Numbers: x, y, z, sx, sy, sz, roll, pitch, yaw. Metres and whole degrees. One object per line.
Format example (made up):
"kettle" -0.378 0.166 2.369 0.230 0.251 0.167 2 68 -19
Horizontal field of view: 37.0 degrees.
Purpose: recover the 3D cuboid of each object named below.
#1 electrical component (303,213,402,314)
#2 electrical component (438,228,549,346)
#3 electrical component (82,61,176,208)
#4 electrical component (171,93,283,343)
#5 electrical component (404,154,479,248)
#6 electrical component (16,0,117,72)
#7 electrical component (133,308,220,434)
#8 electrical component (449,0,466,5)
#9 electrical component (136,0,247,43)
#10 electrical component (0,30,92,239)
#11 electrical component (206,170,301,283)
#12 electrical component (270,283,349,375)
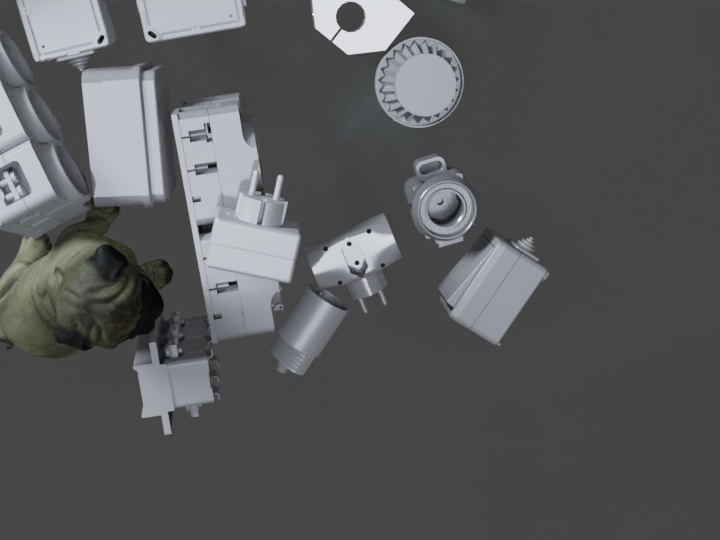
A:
"electrical component" 0.000 0.000 0.950 0.077 0.043 0.079 -22 106 1
"electrical component" 0.118 0.006 0.953 0.061 0.061 0.096 31 100 -12
"electrical component" -0.188 -0.112 0.885 0.057 0.078 0.113 -3 105 -2
"electrical component" -0.107 -0.047 0.895 0.060 0.105 0.186 -9 106 -3
"electrical component" 0.071 -0.057 0.935 0.058 0.057 0.078 -16 106 -1
"electrical component" -0.236 -0.208 0.864 0.062 0.061 0.096 -14 106 -2
"electrical component" -0.154 0.078 0.916 0.063 0.121 0.078 -8 105 -6
"electrical component" 0.096 -0.258 0.890 0.079 0.044 0.077 17 103 -10
"electrical component" -0.131 -0.222 0.869 0.096 0.061 0.061 -11 105 -5
"electrical component" -0.276 -0.108 0.849 0.062 0.089 0.150 -27 85 2
"electrical component" -0.077 -0.037 0.820 0.066 0.047 0.076 12 103 -9
"electrical component" -0.050 0.057 0.961 0.043 0.043 0.081 31 100 -12
